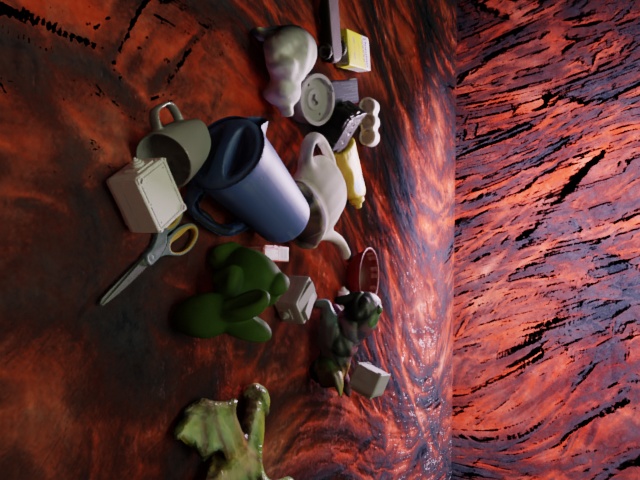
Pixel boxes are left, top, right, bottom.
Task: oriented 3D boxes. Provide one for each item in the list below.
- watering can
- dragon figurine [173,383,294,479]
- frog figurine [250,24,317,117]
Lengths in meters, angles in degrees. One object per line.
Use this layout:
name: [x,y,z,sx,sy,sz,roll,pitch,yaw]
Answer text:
watering can: [0.003,-0.057,1.125,0.229,0.104,0.341,-53,137,-51]
dragon figurine: [-0.168,0.369,0.797,0.242,0.121,0.415,67,27,-7]
frog figurine: [-0.059,-0.321,0.983,0.137,0.122,0.159,-10,88,-84]
